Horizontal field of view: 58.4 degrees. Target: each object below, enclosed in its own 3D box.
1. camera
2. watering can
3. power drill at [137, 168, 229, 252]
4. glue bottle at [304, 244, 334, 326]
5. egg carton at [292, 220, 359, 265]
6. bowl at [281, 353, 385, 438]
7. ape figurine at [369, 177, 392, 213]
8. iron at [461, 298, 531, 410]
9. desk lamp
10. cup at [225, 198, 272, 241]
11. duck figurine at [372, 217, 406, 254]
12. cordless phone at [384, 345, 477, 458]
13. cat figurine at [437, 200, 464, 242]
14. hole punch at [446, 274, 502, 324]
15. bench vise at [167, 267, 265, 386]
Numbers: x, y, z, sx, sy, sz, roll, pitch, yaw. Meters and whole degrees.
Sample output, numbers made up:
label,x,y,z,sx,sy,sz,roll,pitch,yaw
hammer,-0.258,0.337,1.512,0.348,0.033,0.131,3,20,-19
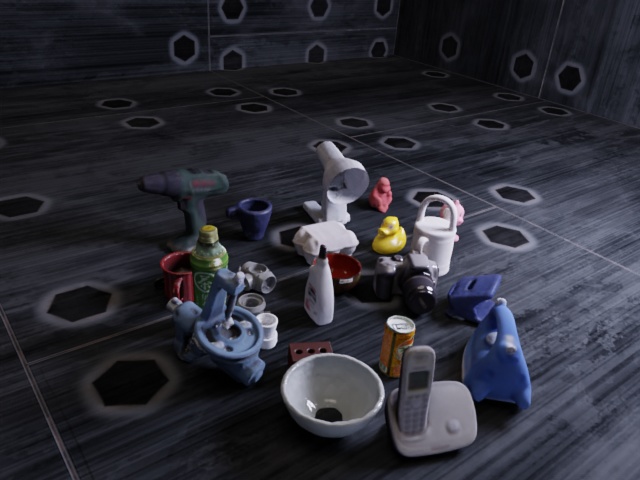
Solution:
label,x,y,z,sx,sy,sz,roll,pitch,yaw
camera,0.197,0.091,1.252,0.143,0.101,0.136,3,29,-4
watering can,0.274,-0.022,1.371,0.100,0.194,0.173,10,29,9
power drill,-0.320,-0.076,1.363,0.075,0.208,0.230,29,37,36
glue bottle,0.000,0.084,1.159,0.037,0.173,0.078,-13,33,-29
egg carton,0.013,0.005,1.412,0.151,0.069,0.107,-13,34,-29
bowl,0.019,0.266,0.937,0.167,0.075,0.167,4,29,-2
ape figurine,0.180,-0.138,1.671,0.078,0.092,0.076,-15,35,-31
iron,0.331,0.185,1.060,0.118,0.141,0.258,8,29,6
desk lamp,0.035,-0.143,1.534,0.118,0.214,0.202,-9,32,-23
cup,-0.180,-0.046,1.449,0.118,0.095,0.091,-7,31,-21
duck figurine,0.181,-0.020,1.466,0.077,0.086,0.105,29,37,36
cordless phone,0.179,0.241,0.891,0.148,0.185,0.094,-5,30,-17
cat figurine,0.335,-0.053,1.515,0.067,0.118,0.128,27,36,35
hole punch,0.331,0.117,1.236,0.100,0.091,0.109,17,31,22
bench vise,-0.190,0.136,0.989,0.207,0.220,0.121,11,30,11
